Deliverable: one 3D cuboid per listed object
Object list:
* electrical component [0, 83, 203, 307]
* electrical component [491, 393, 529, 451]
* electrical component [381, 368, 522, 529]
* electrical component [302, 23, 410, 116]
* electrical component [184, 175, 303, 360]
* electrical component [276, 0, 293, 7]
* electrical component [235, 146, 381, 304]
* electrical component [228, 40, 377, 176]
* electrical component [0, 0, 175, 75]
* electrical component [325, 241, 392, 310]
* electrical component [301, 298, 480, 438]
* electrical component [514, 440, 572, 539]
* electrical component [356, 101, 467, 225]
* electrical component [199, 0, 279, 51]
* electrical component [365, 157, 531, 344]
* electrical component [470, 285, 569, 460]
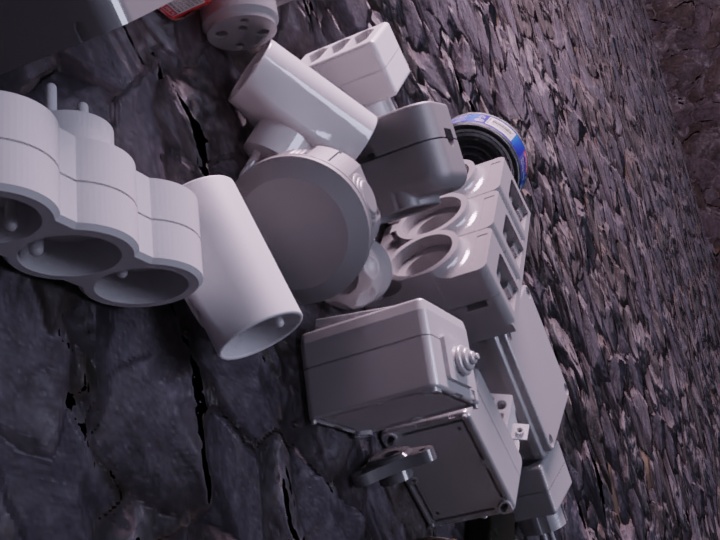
[{"bbox_3d":[-0.116,-0.039,0.429,0.138,0.052,0.073,31,47,-57],"label":"electrical component"},{"bbox_3d":[0.087,0.117,0.761,0.055,0.066,0.048,70,29,-49],"label":"electrical component"},{"bbox_3d":[0.065,0.119,0.703,0.096,0.062,0.061,63,25,-21],"label":"electrical component"},{"bbox_3d":[0.001,-0.114,0.722,0.076,0.066,0.047,63,25,-20],"label":"electrical component"},{"bbox_3d":[-0.062,0.004,0.523,0.077,0.044,0.079,61,-4,18],"label":"electrical component"},{"bbox_3d":[-0.050,-0.187,0.666,0.043,0.062,0.043,46,35,-46],"label":"electrical component"},{"bbox_3d":[-0.030,-0.026,0.578,0.080,0.080,0.051,67,19,-12],"label":"electrical component"},{"bbox_3d":[-0.042,-0.079,0.621,0.077,0.044,0.079,34,73,-17],"label":"electrical component"},{"bbox_3d":[-0.119,-0.131,0.457,0.057,0.078,0.113,67,24,-18],"label":"electrical component"},{"bbox_3d":[0.000,0.000,0.668,0.062,0.043,0.043,-21,93,-68],"label":"electrical component"},{"bbox_3d":[0.022,0.052,0.613,0.062,0.096,0.061,29,47,-57],"label":"electrical component"},{"bbox_3d":[0.138,0.182,0.837,0.066,0.047,0.076,-25,97,-66],"label":"electrical component"},{"bbox_3d":[0.016,-0.062,0.681,0.054,0.095,0.059,-10,83,-66],"label":"electrical component"},{"bbox_3d":[-0.072,-0.161,0.622,0.045,0.045,0.055,20,56,-61],"label":"electrical component"},{"bbox_3d":[0.063,-0.014,0.758,0.061,0.089,0.150,60,26,-26],"label":"electrical component"},{"bbox_3d":[0.115,0.081,0.847,0.108,0.056,0.108,67,24,-12],"label":"electrical component"}]
